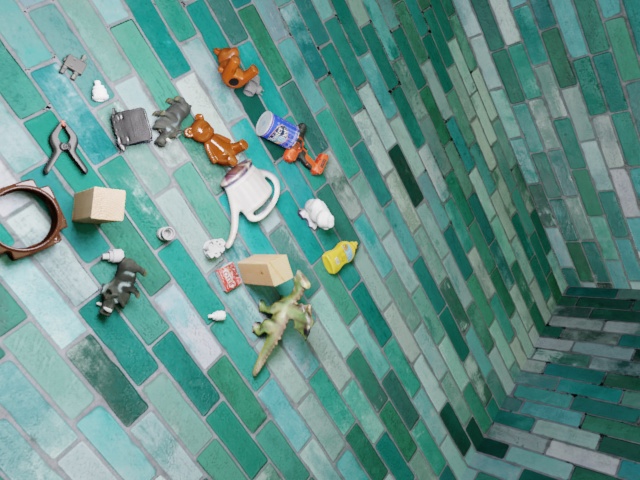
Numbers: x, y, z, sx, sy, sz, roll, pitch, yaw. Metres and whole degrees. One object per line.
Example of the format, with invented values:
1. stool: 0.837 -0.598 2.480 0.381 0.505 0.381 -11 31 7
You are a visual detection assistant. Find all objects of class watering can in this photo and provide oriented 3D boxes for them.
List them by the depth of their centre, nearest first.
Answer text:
1. watering can: -0.284 -0.152 1.901 0.221 0.103 0.354 53 56 -22

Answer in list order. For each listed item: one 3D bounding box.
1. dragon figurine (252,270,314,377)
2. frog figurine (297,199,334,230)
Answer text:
1. dragon figurine: -0.125 0.314 1.912 0.121 0.242 0.416 25 70 -41
2. frog figurine: 0.006 -0.106 2.099 0.124 0.159 0.136 -36 110 -36
